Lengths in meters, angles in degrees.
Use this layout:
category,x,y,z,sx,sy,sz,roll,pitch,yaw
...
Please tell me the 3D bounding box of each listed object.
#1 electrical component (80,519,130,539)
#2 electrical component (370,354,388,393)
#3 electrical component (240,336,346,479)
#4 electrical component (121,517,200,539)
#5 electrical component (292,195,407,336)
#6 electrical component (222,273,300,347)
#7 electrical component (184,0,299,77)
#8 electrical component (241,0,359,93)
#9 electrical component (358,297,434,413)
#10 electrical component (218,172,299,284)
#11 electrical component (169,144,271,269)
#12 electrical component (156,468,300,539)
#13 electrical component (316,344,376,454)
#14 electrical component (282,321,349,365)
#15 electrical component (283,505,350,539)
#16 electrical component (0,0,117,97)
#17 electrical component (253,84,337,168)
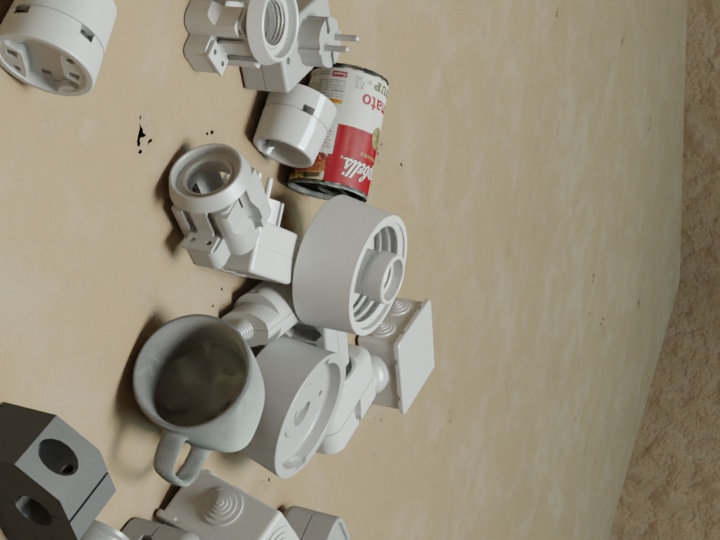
category,x,y,z,sx,sy,sz,roll,pitch,yaw
electrical component,-0.173,0.189,0.672,0.045,0.045,0.055,71,35,-48
electrical component,0.000,0.105,1.046,0.046,0.040,0.040,-12,109,-59
electrical component,-0.064,0.105,0.862,0.108,0.060,0.108,-52,155,-36
electrical component,-0.136,0.226,0.752,0.053,0.059,0.095,-53,144,-48
electrical component,0.000,0.000,0.850,0.108,0.060,0.108,-46,145,-46
electrical component,-0.076,0.035,0.840,0.081,0.043,0.043,-39,133,-57
electrical component,-0.079,-0.171,0.739,0.058,0.057,0.078,58,46,-57
electrical component,-0.039,-0.172,0.807,0.083,0.076,0.047,-55,146,-45
electrical component,0.037,0.085,1.112,0.099,0.048,0.099,-51,143,-50
electrical component,-0.079,-0.034,0.802,0.066,0.047,0.076,22,78,-66
electrical component,-0.098,-0.049,0.741,0.057,0.058,0.078,73,34,-50
electrical component,-0.091,0.198,0.799,0.048,0.100,0.099,-54,147,-24
electrical component,-0.027,0.110,0.966,0.095,0.054,0.059,-54,145,-46
electrical component,-0.032,0.050,0.941,0.076,0.047,0.065,-48,140,-53
electrical component,-0.056,0.260,0.948,0.053,0.059,0.095,73,34,-45
electrical component,-0.161,-0.127,0.572,0.055,0.055,0.047,56,44,-58
electrical component,-0.051,-0.111,0.830,0.047,0.055,0.055,-70,155,-16
